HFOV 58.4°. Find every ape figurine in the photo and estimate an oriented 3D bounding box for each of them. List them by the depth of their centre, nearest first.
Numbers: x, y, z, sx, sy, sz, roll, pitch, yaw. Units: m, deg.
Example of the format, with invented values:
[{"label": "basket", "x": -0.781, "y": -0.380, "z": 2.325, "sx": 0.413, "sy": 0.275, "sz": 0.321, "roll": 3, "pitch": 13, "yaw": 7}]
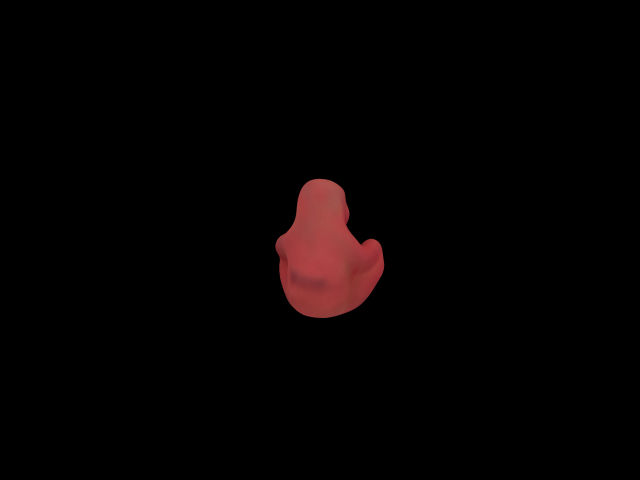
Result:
[{"label": "ape figurine", "x": 0.004, "y": 0.001, "z": 0.400, "sx": 0.077, "sy": 0.092, "sz": 0.076, "roll": 12, "pitch": 27, "yaw": 25}]
